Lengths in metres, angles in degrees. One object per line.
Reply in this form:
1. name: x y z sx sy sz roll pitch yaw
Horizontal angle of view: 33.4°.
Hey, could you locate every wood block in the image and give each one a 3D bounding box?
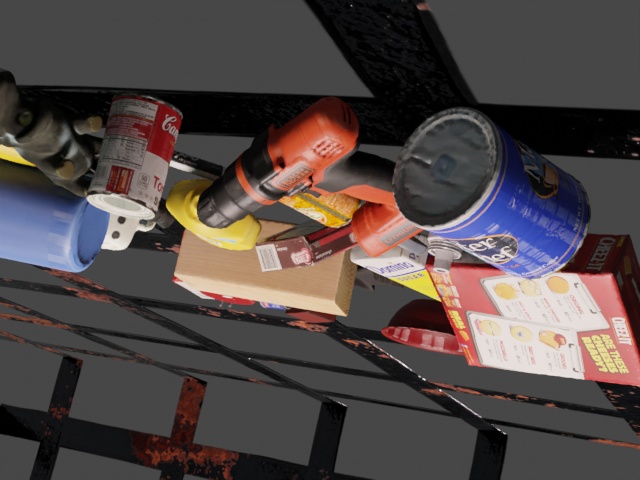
1. wood block: -0.064 0.027 1.331 0.206 0.091 0.090 9 167 14

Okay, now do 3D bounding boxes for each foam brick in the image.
1. foam brick: -0.006 0.072 1.479 0.051 0.078 0.053 23 161 -33

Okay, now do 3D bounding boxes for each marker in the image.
1. marker: -0.147 -0.083 1.119 0.121 0.020 0.020 18 165 -20

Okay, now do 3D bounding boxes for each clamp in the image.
1. clamp: -0.198 -0.045 1.205 0.120 0.039 0.171 47 -177 22

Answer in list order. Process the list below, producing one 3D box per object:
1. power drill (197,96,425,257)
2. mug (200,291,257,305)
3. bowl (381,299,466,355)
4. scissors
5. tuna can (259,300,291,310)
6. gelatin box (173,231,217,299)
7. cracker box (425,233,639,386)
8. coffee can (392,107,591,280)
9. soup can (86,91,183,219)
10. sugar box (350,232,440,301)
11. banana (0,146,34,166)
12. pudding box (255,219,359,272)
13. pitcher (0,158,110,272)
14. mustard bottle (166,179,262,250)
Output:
1. power drill: 0.006 -0.042 0.963 0.187 0.057 0.185 20 140 -41
2. mug: -0.127 0.035 1.433 0.117 0.081 0.093 19 165 -24
3. bowl: 0.174 0.126 1.574 0.162 0.055 0.162 12 166 3
4. scissors: 0.035 -0.029 1.116 0.201 0.016 0.096 22 -169 -33
5. tuna can: -0.053 0.049 1.417 0.034 0.086 0.086 6 164 19
6. gelatin box: -0.165 0.036 1.487 0.030 0.073 0.089 5 163 25
7. cracker box: 0.241 0.069 1.148 0.214 0.072 0.164 2 133 37
8. coffee can: 0.143 -0.036 0.880 0.103 0.103 0.140 -2 160 45
9. soup can: -0.173 -0.078 0.993 0.068 0.102 0.068 12 165 3
10. sugar box: 0.130 0.034 1.277 0.176 0.048 0.094 21 163 -35
11. banana: -0.355 -0.119 1.130 0.197 0.037 0.070 22 158 -32
12. pudding box: -0.008 0.002 1.201 0.089 0.039 0.114 -23 -171 -32
13. pitcher: -0.365 -0.046 1.218 0.243 0.149 0.145 14 155 9
14. mustard bottle: -0.117 -0.029 1.160 0.096 0.058 0.191 26 176 3
